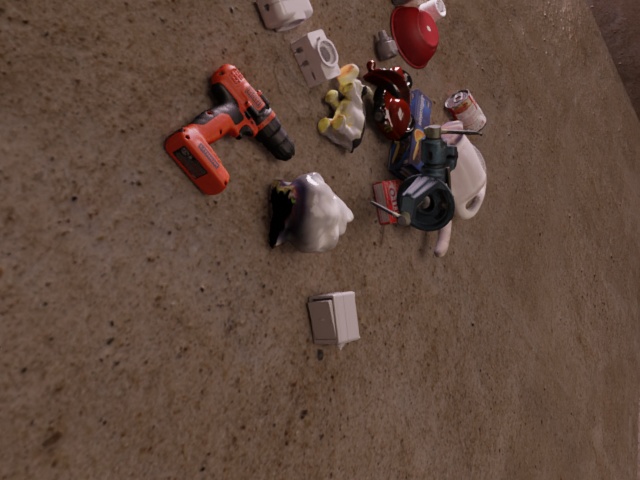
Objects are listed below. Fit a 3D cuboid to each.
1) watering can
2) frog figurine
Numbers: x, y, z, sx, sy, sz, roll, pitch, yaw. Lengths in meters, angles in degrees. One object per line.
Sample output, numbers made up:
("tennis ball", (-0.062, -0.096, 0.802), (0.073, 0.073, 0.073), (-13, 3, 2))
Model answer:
("watering can", (0.302, -0.136, 1.188), (0.103, 0.222, 0.354), (-15, 25, 44))
("frog figurine", (0.003, -0.043, 0.858), (0.159, 0.140, 0.120), (6, -33, -33))
